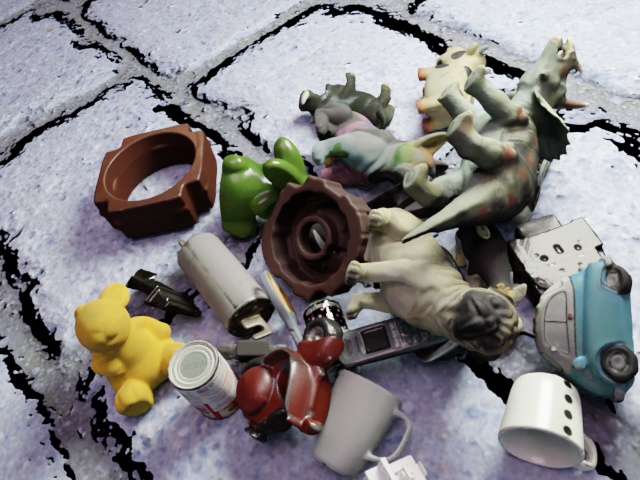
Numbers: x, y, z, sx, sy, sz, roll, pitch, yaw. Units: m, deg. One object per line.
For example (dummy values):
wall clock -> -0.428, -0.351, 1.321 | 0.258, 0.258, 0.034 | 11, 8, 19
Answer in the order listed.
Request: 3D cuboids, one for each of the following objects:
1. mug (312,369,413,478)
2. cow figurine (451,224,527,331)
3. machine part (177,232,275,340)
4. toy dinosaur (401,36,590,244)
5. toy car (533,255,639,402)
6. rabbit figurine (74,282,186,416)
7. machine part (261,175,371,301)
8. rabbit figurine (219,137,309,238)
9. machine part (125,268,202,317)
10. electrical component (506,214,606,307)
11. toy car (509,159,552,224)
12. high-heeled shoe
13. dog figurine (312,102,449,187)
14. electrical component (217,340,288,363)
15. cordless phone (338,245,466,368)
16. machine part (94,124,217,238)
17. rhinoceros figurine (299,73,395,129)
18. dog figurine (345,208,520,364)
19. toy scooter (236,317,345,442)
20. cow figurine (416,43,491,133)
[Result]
mug -> 0.048, 0.224, 0.630 | 0.110, 0.080, 0.107 | 23, 73, 29
cow figurine -> 0.227, 0.042, 0.709 | 0.068, 0.098, 0.167 | -12, 49, 0
machine part -> -0.144, 0.064, 0.806 | 0.079, 0.079, 0.243 | -37, 52, -15
toy dinosaur -> 0.231, -0.102, 0.701 | 0.192, 0.131, 0.405 | 33, 63, -9
toy car -> 0.299, 0.100, 0.615 | 0.103, 0.109, 0.161 | -2, 80, 19
rabbit figurine -> -0.266, 0.128, 0.727 | 0.122, 0.173, 0.162 | -35, 56, -8
machine part -> -0.002, -0.002, 0.777 | 0.180, 0.056, 0.179 | 0, 89, 36
rabbit figurine -> -0.069, -0.088, 0.876 | 0.170, 0.158, 0.121 | 9, 44, 3
machine part -> -0.247, 0.082, 0.829 | 0.139, 0.084, 0.039 | 22, 92, 42
electrical component -> 0.317, 0.029, 0.722 | 0.115, 0.058, 0.134 | -18, 50, -2
toy car -> 0.312, -0.105, 0.832 | 0.074, 0.056, 0.202 | 15, 56, 25
high-heeled shoe -> 0.058, -0.038, 0.788 | 0.249, 0.145, 0.086 | 1, 52, 13
dog figurine -> 0.102, -0.154, 0.896 | 0.219, 0.108, 0.191 | -3, 52, 8
electrical component -> -0.090, 0.152, 0.729 | 0.094, 0.063, 0.021 | 0, 68, -3
cordless phone -> 0.102, 0.094, 0.697 | 0.184, 0.088, 0.147 | -14, 50, -2
machine part -> -0.293, -0.108, 0.978 | 0.201, 0.087, 0.201 | -12, 49, 5
rhinoceros figurine -> 0.050, -0.248, 1.012 | 0.191, 0.073, 0.112 | 21, 71, 26
dog figurine -> 0.141, 0.042, 0.632 | 0.191, 0.121, 0.172 | 14, 63, 15
toy scooter -> -0.037, 0.184, 0.639 | 0.184, 0.075, 0.135 | -41, 33, 28
cow figurine -> 0.245, -0.286, 0.976 | 0.127, 0.085, 0.195 | -4, 49, 20
